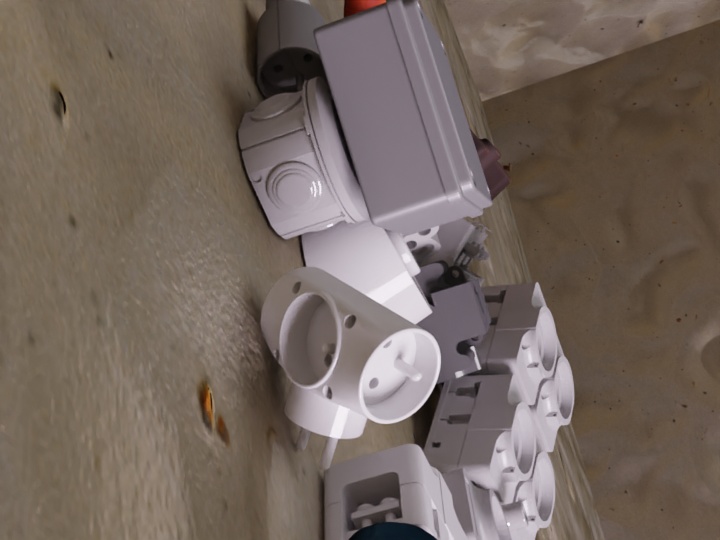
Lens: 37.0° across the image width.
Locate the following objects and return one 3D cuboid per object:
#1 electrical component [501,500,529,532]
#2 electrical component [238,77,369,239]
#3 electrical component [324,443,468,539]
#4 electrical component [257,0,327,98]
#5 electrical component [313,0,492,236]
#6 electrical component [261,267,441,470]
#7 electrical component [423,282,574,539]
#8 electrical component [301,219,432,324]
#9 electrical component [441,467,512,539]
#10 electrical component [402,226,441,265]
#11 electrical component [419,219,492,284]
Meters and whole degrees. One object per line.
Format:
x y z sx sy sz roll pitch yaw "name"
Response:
0.080 0.169 0.714 0.048 0.062 0.048 -18 90 -79 "electrical component"
-0.028 -0.059 0.579 0.080 0.051 0.080 -18 90 -79 "electrical component"
0.020 0.131 0.519 0.055 0.050 0.089 -93 162 -51 "electrical component"
-0.041 -0.140 0.656 0.081 0.043 0.043 -96 164 -45 "electrical component"
0.026 -0.078 0.581 0.109 0.056 0.108 5 68 -78 "electrical component"
-0.011 0.048 0.475 0.044 0.077 0.079 7 105 -41 "electrical component"
0.111 0.109 0.811 0.105 0.060 0.186 64 33 -35 "electrical component"
0.000 0.000 0.650 0.099 0.064 0.099 60 4 -6 "electrical component"
0.059 0.163 0.640 0.089 0.056 0.050 61 16 -44 "electrical component"
0.017 -0.045 0.748 0.078 0.058 0.057 28 34 -38 "electrical component"
0.078 -0.023 0.966 0.079 0.063 0.121 33 5 11 "electrical component"
